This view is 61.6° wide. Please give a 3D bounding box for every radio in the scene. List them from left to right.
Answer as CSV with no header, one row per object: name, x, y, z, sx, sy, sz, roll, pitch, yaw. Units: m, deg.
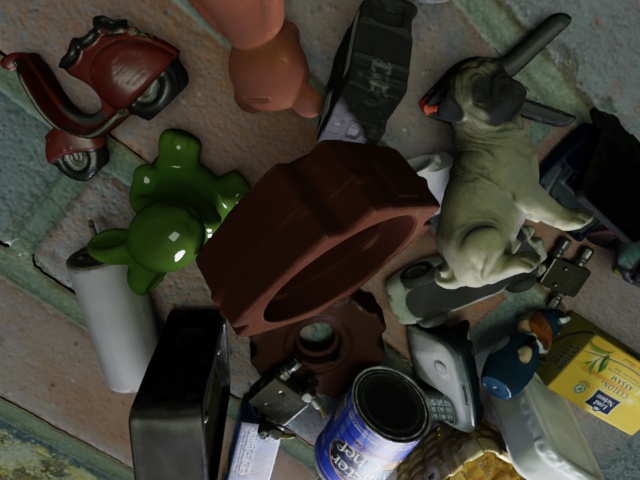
radio,-0.145,0.176,0.597,0.073,0.230,0.131,-1,109,-5

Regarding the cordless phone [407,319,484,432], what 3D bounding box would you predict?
cordless phone,0.115,0.178,0.708,0.184,0.089,0.146,-8,115,19

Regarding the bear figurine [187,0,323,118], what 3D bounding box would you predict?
bear figurine,-0.054,-0.219,0.509,0.132,0.120,0.195,-62,142,-23

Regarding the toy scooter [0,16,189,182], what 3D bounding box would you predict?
toy scooter,-0.230,-0.155,0.532,0.184,0.075,0.135,-37,110,15

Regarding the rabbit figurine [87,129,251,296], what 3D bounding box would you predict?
rabbit figurine,-0.158,-0.022,0.540,0.159,0.170,0.121,-38,110,10

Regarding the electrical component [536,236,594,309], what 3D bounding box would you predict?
electrical component,0.309,0.044,0.691,0.063,0.021,0.094,19,111,-12

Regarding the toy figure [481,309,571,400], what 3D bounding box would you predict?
toy figure,0.264,0.135,0.686,0.154,0.064,0.057,-41,100,-29

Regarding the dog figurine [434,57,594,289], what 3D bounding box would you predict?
dog figurine,0.151,-0.063,0.545,0.172,0.121,0.190,-39,100,-9

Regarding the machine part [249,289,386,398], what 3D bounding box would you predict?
machine part,-0.004,0.121,0.678,0.179,0.056,0.179,-2,115,-4

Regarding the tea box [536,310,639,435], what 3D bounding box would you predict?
tea box,0.384,0.181,0.732,0.169,0.068,0.098,28,107,-17

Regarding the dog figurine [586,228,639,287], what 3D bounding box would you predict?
dog figurine,0.442,-0.028,0.635,0.108,0.191,0.219,43,138,-23

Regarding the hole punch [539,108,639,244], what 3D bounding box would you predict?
hole punch,0.316,-0.065,0.621,0.142,0.092,0.116,36,75,-15

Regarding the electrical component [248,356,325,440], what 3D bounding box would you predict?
electrical component,-0.042,0.198,0.657,0.102,0.045,0.078,-38,113,15

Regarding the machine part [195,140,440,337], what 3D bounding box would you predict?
machine part,-0.001,-0.002,0.519,0.201,0.201,0.087,-46,68,30

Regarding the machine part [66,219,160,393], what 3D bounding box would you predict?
machine part,-0.235,0.090,0.633,0.079,0.079,0.242,-9,114,-1

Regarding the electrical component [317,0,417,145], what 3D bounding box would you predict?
electrical component,0.041,-0.151,0.524,0.058,0.134,0.115,17,68,-9

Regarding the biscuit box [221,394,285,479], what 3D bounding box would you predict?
biscuit box,-0.099,0.312,0.748,0.063,0.059,0.202,11,112,-10

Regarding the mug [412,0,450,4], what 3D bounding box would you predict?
mug,0.096,-0.271,0.491,0.081,0.107,0.109,11,107,-11

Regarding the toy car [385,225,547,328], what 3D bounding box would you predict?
toy car,0.180,0.044,0.663,0.202,0.056,0.073,-23,107,3
